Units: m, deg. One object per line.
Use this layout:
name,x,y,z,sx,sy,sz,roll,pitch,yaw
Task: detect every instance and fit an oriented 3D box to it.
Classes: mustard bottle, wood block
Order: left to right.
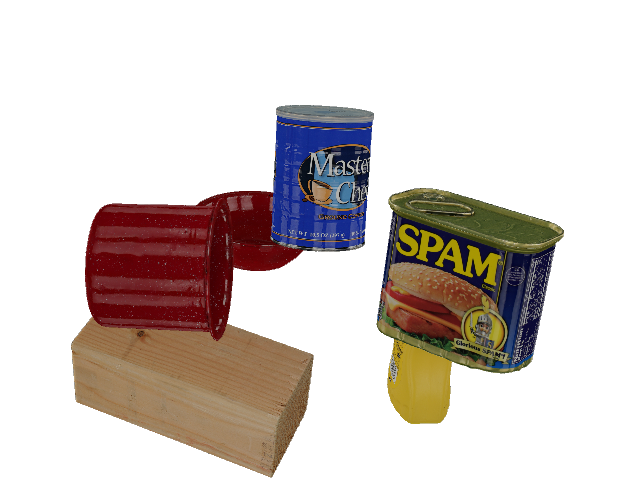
wood block,-0.120,0.131,1.010,0.206,0.090,0.090,19,44,13
mustard bottle,0.096,0.066,0.971,0.058,0.192,0.096,0,29,-3

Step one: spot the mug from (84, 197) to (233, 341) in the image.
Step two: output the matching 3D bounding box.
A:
mug,-0.103,0.018,0.710,0.081,0.093,0.117,2,-2,5

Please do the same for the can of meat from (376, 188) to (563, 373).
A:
can of meat,0.085,0.023,0.636,0.102,0.084,0.057,20,23,33

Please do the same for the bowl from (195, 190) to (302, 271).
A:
bowl,-0.080,-0.006,1.320,0.162,0.055,0.162,4,25,-2

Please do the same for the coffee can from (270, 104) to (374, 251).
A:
coffee can,0.001,-0.068,1.128,0.103,0.140,0.103,3,13,-1
